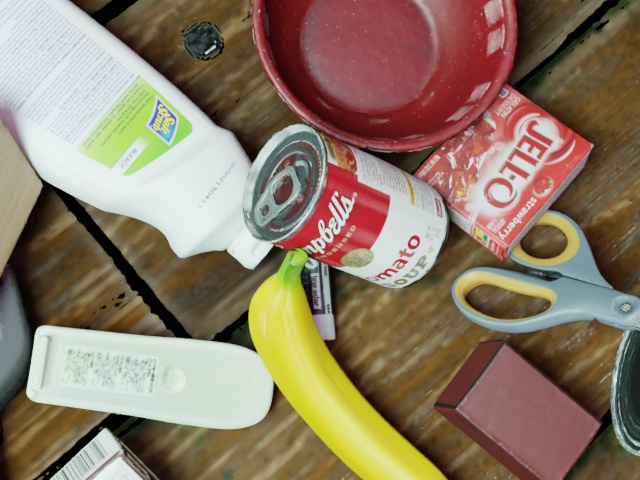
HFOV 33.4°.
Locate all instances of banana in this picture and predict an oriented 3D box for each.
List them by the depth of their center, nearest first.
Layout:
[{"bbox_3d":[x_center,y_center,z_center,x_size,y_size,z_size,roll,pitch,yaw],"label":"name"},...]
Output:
[{"bbox_3d":[0.013,0.092,0.612,0.037,0.070,0.197,-44,110,-28],"label":"banana"}]

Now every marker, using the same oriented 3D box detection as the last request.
[{"bbox_3d":[-0.004,0.001,0.647,0.020,0.020,0.121,-3,83,-10],"label":"marker"}]

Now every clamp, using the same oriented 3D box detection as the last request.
[{"bbox_3d":[-0.201,0.091,0.594,0.120,0.039,0.171,32,75,-18],"label":"clamp"}]

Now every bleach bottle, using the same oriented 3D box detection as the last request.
[{"bbox_3d":[-0.133,-0.065,0.614,0.251,0.068,0.102,39,76,-5],"label":"bleach bottle"}]

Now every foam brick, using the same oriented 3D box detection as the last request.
[{"bbox_3d":[0.117,0.104,0.636,0.078,0.053,0.051,40,79,-2],"label":"foam brick"}]

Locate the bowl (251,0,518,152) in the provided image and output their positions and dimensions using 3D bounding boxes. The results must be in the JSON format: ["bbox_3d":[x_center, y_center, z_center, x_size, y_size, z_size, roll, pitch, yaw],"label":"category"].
[{"bbox_3d":[0.035,-0.127,0.652,0.162,0.055,0.162,1,82,-9],"label":"bowl"}]

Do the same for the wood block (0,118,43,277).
[{"bbox_3d":[-0.232,0.027,0.534,0.090,0.091,0.206,12,64,13],"label":"wood block"}]

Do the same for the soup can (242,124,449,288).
[{"bbox_3d":[0.016,-0.017,0.607,0.102,0.069,0.068,21,78,-38],"label":"soup can"}]

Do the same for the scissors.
[{"bbox_3d":[0.174,0.025,0.615,0.202,0.016,0.096,3,56,32],"label":"scissors"}]

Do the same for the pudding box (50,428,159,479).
[{"bbox_3d":[-0.126,0.175,0.583,0.113,0.039,0.090,-42,113,-10],"label":"pudding box"}]

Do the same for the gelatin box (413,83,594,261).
[{"bbox_3d":[0.112,-0.044,0.656,0.073,0.030,0.089,39,77,16],"label":"gelatin box"}]

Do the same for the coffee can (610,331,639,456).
[{"bbox_3d":[0.261,0.093,0.635,0.140,0.103,0.103,14,81,-7],"label":"coffee can"}]
